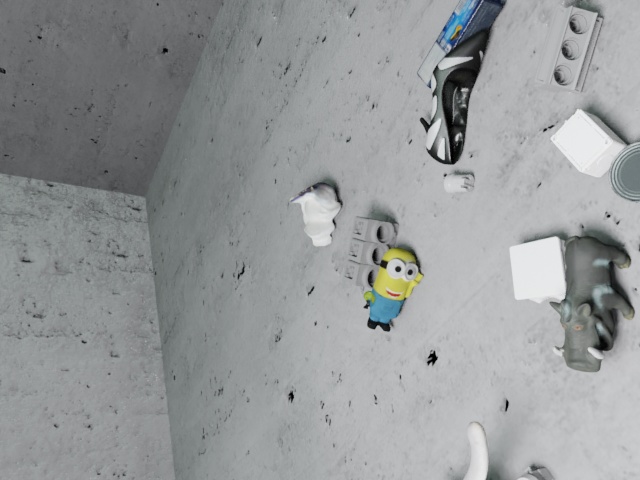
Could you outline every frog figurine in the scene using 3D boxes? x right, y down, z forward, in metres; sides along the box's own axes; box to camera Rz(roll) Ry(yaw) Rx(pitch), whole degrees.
[{"bbox_3d":[0.004,-0.069,1.378,0.136,0.124,0.159,-25,97,43],"label":"frog figurine"}]

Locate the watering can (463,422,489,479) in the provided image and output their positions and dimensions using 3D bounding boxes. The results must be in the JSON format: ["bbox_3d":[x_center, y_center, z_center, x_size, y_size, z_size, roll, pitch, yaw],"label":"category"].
[{"bbox_3d":[0.245,0.430,0.783,0.222,0.105,0.348,-27,87,55],"label":"watering can"}]
